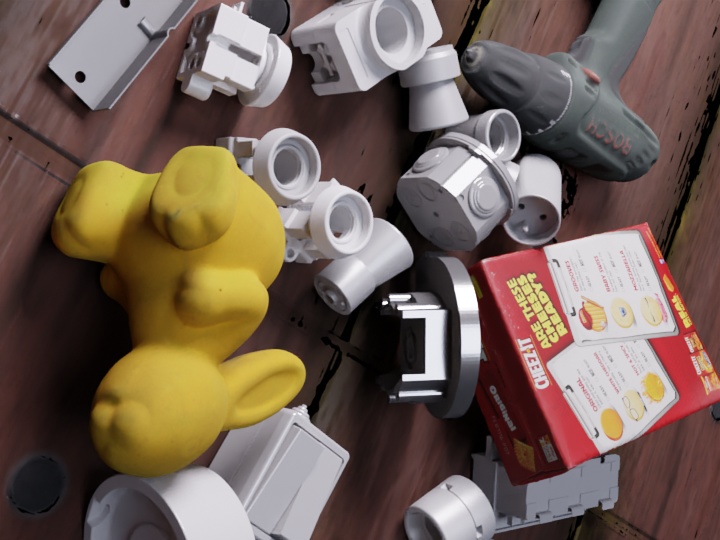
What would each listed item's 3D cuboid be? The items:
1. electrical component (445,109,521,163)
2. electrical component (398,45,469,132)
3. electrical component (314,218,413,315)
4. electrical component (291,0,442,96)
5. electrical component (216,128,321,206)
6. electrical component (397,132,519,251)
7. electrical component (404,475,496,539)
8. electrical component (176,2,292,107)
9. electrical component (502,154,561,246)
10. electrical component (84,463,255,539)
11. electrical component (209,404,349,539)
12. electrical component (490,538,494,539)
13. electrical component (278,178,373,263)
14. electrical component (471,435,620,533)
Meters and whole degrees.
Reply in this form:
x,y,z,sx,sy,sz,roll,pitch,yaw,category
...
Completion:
x,y,z,sx,sy,sz,roll,pitch,yaw,category
0.093,-0.101,0.820,0.040,0.046,0.040,-3,95,-41,electrical component
0.053,-0.132,0.783,0.045,0.045,0.055,-23,107,-38,electrical component
0.000,0.000,0.750,0.065,0.044,0.044,-42,119,-26,electrical component
0.008,-0.161,0.735,0.089,0.056,0.050,-40,118,-32,electrical component
-0.058,-0.065,0.683,0.066,0.055,0.048,0,93,-41,electrical component
0.071,-0.055,0.782,0.051,0.080,0.080,-45,120,-25,electrical component
0.066,0.190,0.812,0.047,0.055,0.055,-24,108,-34,electrical component
-0.077,-0.131,0.670,0.055,0.048,0.066,21,79,-32,electrical component
0.119,-0.063,0.838,0.079,0.044,0.077,25,31,-4,electrical component
-0.105,0.165,0.627,0.060,0.108,0.108,-8,98,-47,electrical component
-0.053,0.131,0.697,0.062,0.061,0.096,44,65,-34,electrical component
0.101,0.234,0.844,0.045,0.055,0.045,-4,95,-41,electrical component
-0.025,-0.032,0.715,0.048,0.055,0.066,47,63,-33,electrical component
0.155,0.172,0.881,0.121,0.063,0.078,1,92,-41,electrical component
